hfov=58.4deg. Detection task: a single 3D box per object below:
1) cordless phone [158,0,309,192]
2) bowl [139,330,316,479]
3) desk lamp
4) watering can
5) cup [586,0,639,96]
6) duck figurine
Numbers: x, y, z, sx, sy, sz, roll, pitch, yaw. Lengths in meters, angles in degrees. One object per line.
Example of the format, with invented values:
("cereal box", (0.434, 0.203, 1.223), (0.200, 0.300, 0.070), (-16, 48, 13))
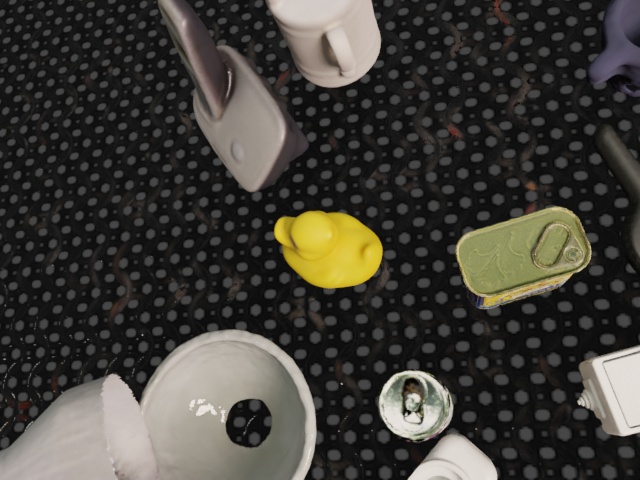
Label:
("cordless phone", (-0.093, -0.141, 0.557), (0.094, 0.185, 0.147), (-39, 69, 0))
("bowl", (-0.076, 0.169, 0.522), (0.167, 0.075, 0.167), (-4, 73, 13))
("desk lamp", (-0.206, 0.201, 0.470), (0.203, 0.214, 0.118), (-24, 70, 6))
("watering can", (-0.008, -0.249, 0.563), (0.101, 0.194, 0.172), (-44, 69, -1))
("cup", (0.287, -0.165, 0.521), (0.118, 0.095, 0.091), (-37, 69, 1))
("duck figurine", (0.005, 0.002, 0.545), (0.104, 0.086, 0.077), (13, 77, 17))
